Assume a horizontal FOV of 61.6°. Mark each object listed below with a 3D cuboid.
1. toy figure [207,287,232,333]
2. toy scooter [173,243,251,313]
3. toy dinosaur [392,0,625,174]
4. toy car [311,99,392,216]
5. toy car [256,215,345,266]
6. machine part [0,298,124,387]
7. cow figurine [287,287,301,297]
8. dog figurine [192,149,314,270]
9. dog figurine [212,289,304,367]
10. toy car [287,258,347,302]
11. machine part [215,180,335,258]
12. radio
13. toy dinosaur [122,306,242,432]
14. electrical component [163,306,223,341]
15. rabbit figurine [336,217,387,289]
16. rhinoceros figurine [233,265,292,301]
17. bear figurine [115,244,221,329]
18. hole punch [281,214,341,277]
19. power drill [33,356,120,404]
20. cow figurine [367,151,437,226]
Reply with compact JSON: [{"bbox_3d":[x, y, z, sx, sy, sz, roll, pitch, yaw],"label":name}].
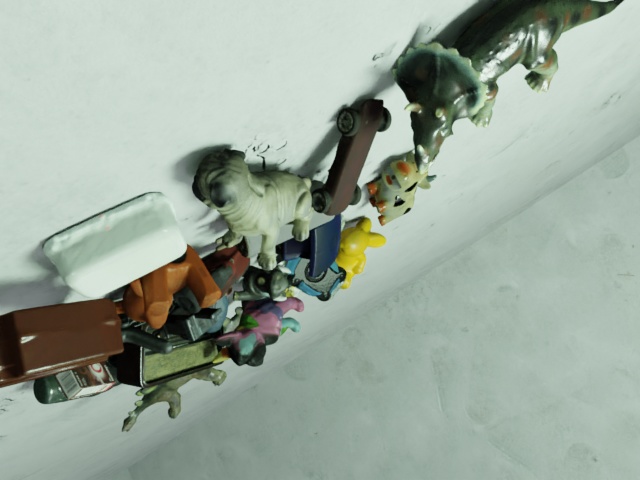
[{"bbox_3d":[-0.202,0.108,1.053,0.058,0.064,0.154,7,111,-26],"label":"toy figure"},{"bbox_3d":[-0.182,0.054,0.950,0.184,0.075,0.135,-30,-161,50],"label":"toy scooter"},{"bbox_3d":[0.257,-0.266,0.740,0.405,0.131,0.192,-39,164,6],"label":"toy dinosaur"},{"bbox_3d":[0.043,-0.125,0.820,0.089,0.053,0.202,-15,136,-40],"label":"toy car"},{"bbox_3d":[-0.036,-0.002,1.092,0.202,0.056,0.073,-25,156,-26],"label":"toy car"},{"bbox_3d":[-0.388,0.145,0.719,0.201,0.087,0.201,-19,173,30],"label":"machine part"},{"bbox_3d":[-0.072,0.121,1.370,0.167,0.068,0.098,-37,169,30],"label":"cow figurine"},{"bbox_3d":[-0.081,-0.074,0.740,0.172,0.121,0.190,-60,159,-28],"label":"dog figurine"},{"bbox_3d":[-0.149,0.174,1.150,0.219,0.192,0.108,-24,146,-38],"label":"dog figurine"},{"bbox_3d":[-0.023,0.061,1.203,0.161,0.103,0.109,36,89,-31],"label":"toy car"},{"bbox_3d":[-0.063,-0.037,0.892,0.243,0.079,0.079,-25,163,-24],"label":"machine part"},{"bbox_3d":[-0.290,0.201,1.071,0.073,0.131,0.229,0,-179,30],"label":"radio"},{"bbox_3d":[-0.307,0.285,1.290,0.471,0.105,0.198,-44,145,-6],"label":"toy dinosaur"},{"bbox_3d":[-0.228,0.147,0.995,0.119,0.047,0.075,-3,-157,29],"label":"electrical component"},{"bbox_3d":[0.077,0.022,1.253,0.162,0.122,0.173,-32,164,-15],"label":"rabbit figurine"},{"bbox_3d":[-0.113,0.090,1.057,0.112,0.073,0.190,13,168,-15],"label":"rhinoceros figurine"},{"bbox_3d":[-0.253,0.091,0.842,0.120,0.132,0.195,-4,144,-39],"label":"bear figurine"},{"bbox_3d":[-0.002,-0.003,1.003,0.116,0.092,0.142,-18,122,-33],"label":"hole punch"},{"bbox_3d":[-0.441,0.257,1.098,0.207,0.086,0.232,-31,164,28],"label":"power drill"},{"bbox_3d":[0.164,-0.105,1.097,0.127,0.085,0.194,-26,162,-1],"label":"cow figurine"}]
